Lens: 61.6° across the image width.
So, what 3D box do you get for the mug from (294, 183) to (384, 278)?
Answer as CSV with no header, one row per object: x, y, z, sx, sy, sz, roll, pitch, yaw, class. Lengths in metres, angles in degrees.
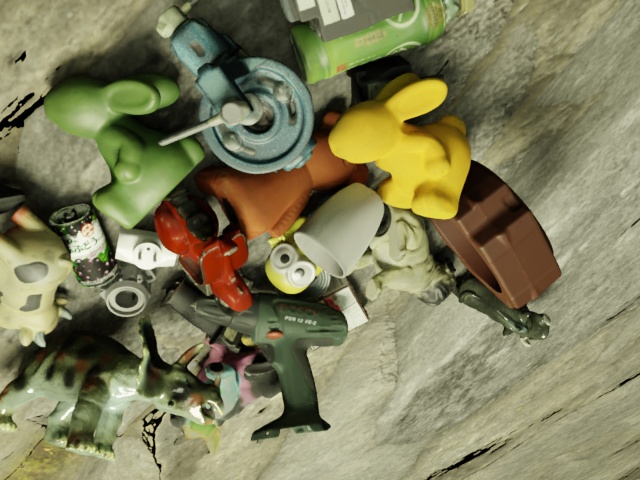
0.035,-0.011,0.677,0.107,0.081,0.109,-49,146,-14,mug

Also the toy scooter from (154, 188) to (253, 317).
-0.139,0.003,0.654,0.075,0.184,0.135,-33,166,-25,toy scooter

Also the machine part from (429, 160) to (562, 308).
0.229,-0.017,0.753,0.087,0.202,0.200,-37,123,4,machine part

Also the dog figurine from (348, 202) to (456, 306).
0.148,0.013,0.826,0.190,0.121,0.172,5,124,-35,dog figurine

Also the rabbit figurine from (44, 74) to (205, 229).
-0.230,-0.121,0.616,0.159,0.121,0.170,-39,108,18,rabbit figurine

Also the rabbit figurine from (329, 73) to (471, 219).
0.097,-0.117,0.642,0.173,0.122,0.162,16,107,-24,rabbit figurine

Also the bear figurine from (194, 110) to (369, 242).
-0.045,-0.083,0.705,0.196,0.132,0.120,-34,104,-25,bear figurine

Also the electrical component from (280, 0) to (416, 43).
0.020,-0.274,0.550,0.134,0.058,0.114,-18,123,-2,electrical component

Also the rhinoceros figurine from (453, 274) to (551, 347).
0.311,0.109,0.911,0.190,0.112,0.073,31,107,-21,rhinoceros figurine

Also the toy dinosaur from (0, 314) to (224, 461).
-0.336,0.193,0.759,0.405,0.192,0.131,4,150,25,toy dinosaur

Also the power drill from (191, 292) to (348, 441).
-0.068,0.177,0.770,0.232,0.207,0.086,3,153,-22,power drill

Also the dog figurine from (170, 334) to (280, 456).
-0.143,0.254,0.882,0.191,0.109,0.219,3,125,-20,dog figurine

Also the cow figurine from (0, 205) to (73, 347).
-0.373,0.058,0.689,0.127,0.085,0.195,41,130,-10,cow figurine

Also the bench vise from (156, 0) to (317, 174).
-0.088,-0.155,0.547,0.129,0.241,0.223,-30,105,8,bench vise

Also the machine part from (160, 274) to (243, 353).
-0.167,0.106,0.804,0.138,0.084,0.039,35,144,-22,machine part

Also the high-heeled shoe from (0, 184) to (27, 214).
-0.474,0.008,0.650,0.249,0.086,0.145,-4,125,-7,high-heeled shoe

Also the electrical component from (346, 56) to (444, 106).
0.097,-0.198,0.696,0.119,0.048,0.074,-14,124,-7,electrical component

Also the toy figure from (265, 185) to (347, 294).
0.001,0.000,0.755,0.180,0.082,0.089,-47,155,-15,toy figure

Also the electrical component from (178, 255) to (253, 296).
-0.152,0.042,0.753,0.078,0.102,0.045,-25,135,-27,electrical component
